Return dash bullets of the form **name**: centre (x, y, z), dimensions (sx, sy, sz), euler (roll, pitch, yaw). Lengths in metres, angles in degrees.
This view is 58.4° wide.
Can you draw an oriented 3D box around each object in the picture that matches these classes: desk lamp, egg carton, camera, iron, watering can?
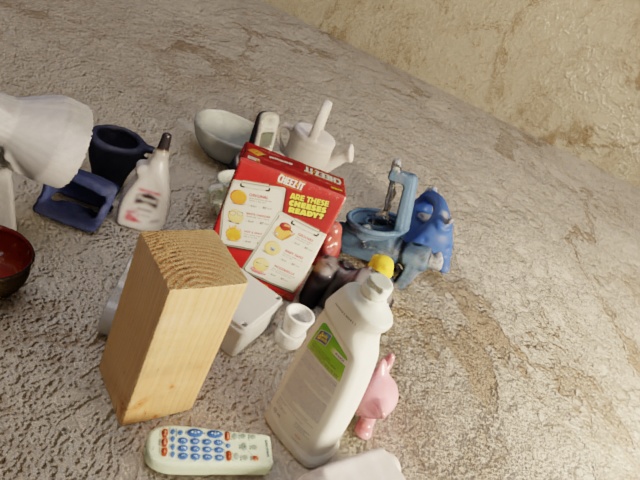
- **desk lamp**: centre (-0.416, -0.100, 0.735), dimensions (0.204, 0.213, 0.117), euler (2, 38, -37)
- **egg carton**: centre (0.044, 0.294, 0.628), dimensions (0.151, 0.069, 0.107), euler (-2, 40, -40)
- **camera**: centre (0.037, 0.095, 0.905), dimensions (0.143, 0.101, 0.137), euler (31, 30, 7)
- **iron**: centre (0.231, -0.045, 1.242), dimensions (0.119, 0.141, 0.258), euler (20, 30, -13)
- **watering can**: centre (-0.010, -0.216, 1.265), dimensions (0.173, 0.194, 0.100), euler (15, 31, -20)

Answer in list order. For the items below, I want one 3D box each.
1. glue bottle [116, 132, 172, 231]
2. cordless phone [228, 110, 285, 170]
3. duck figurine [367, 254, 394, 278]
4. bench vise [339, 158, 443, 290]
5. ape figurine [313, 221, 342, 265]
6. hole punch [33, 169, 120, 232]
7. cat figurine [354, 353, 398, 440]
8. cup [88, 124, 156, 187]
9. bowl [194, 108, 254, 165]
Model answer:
- **glue bottle**: centre (-0.260, -0.091, 0.887), dimensions (0.078, 0.173, 0.037), euler (13, 32, -23)
- **cordless phone**: centre (-0.097, -0.164, 1.122), dimensions (0.094, 0.185, 0.148), euler (40, 32, 23)
- **duck figurine**: centre (0.100, 0.068, 1.013), dimensions (0.078, 0.086, 0.104), euler (19, 30, -13)
- **bench vise**: centre (0.149, -0.033, 1.076), dimensions (0.207, 0.219, 0.121), euler (24, 29, -5)
- **ape figurine**: centre (0.010, 0.004, 1.036), dimensions (0.076, 0.092, 0.077), euler (10, 33, -27)
- **hole punch**: centre (-0.367, -0.081, 0.869), dimensions (0.109, 0.091, 0.101), euler (21, 30, -10)
- **cat figurine**: centre (0.071, 0.197, 0.754), dimensions (0.067, 0.117, 0.128), euler (32, 30, 9)
- **cup**: centre (-0.337, -0.131, 0.968), dimensions (0.118, 0.095, 0.091), euler (11, 33, -26)
- **bowl**: centre (-0.196, -0.208, 1.223), dimensions (0.168, 0.074, 0.167), euler (20, 30, -12)
